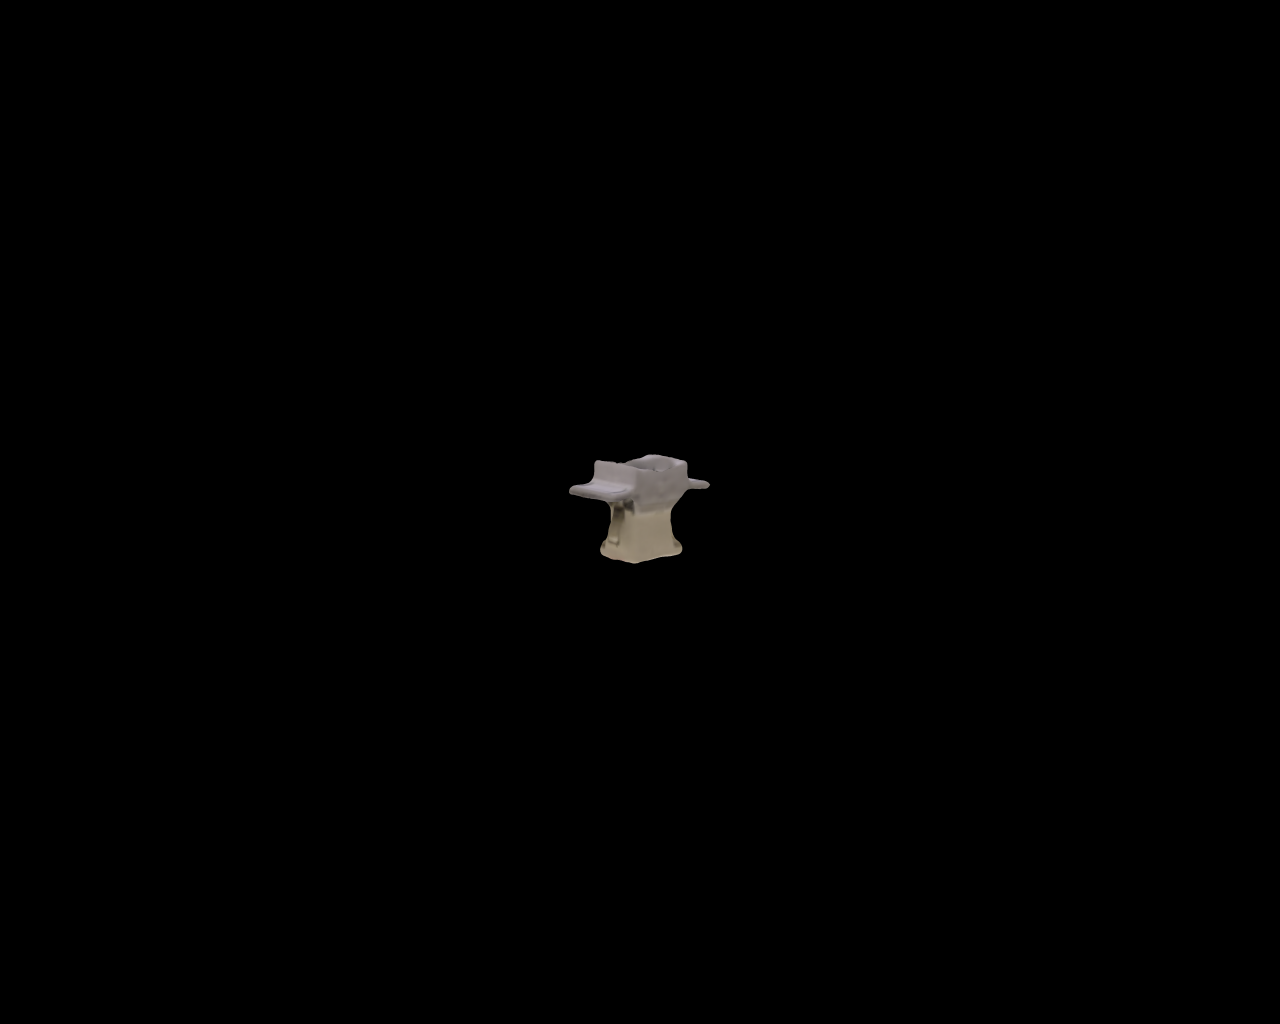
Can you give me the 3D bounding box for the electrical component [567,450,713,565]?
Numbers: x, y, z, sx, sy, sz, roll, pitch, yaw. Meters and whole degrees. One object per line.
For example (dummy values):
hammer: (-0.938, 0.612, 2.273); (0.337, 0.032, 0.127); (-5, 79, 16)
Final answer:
electrical component: (0.001, -0.003, 0.650); (0.081, 0.063, 0.042); (-8, 13, -39)
